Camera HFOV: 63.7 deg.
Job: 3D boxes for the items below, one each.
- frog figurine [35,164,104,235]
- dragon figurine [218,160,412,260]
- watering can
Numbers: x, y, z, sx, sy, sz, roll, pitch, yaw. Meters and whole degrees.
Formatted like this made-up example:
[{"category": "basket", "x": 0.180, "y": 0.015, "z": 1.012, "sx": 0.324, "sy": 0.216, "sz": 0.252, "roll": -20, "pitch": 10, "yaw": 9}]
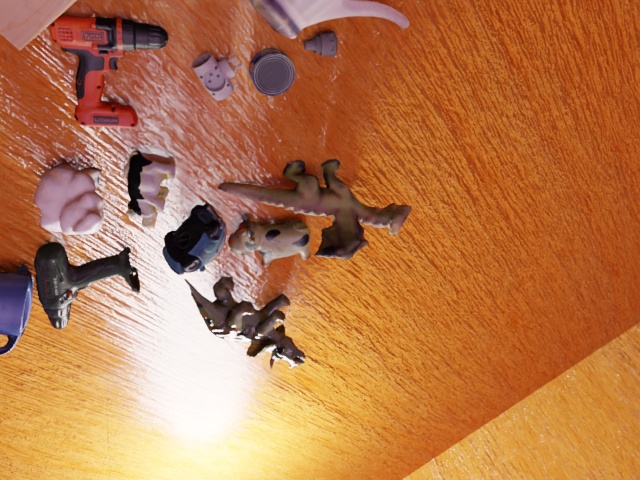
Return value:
[{"category": "frog figurine", "x": -0.468, "y": -0.064, "z": 0.962, "sx": 0.136, "sy": 0.163, "sz": 0.121, "roll": -40, "pitch": 129, "yaw": 11}, {"category": "dragon figurine", "x": 0.003, "y": -0.056, "z": 1.114, "sx": 0.411, "sy": 0.248, "sz": 0.119, "roll": -7, "pitch": 134, "yaw": -19}, {"category": "watering can", "x": 0.003, "y": -0.440, "z": 0.895, "sx": 0.223, "sy": 0.106, "sz": 0.342, "roll": -39, "pitch": 130, "yaw": 12}]
